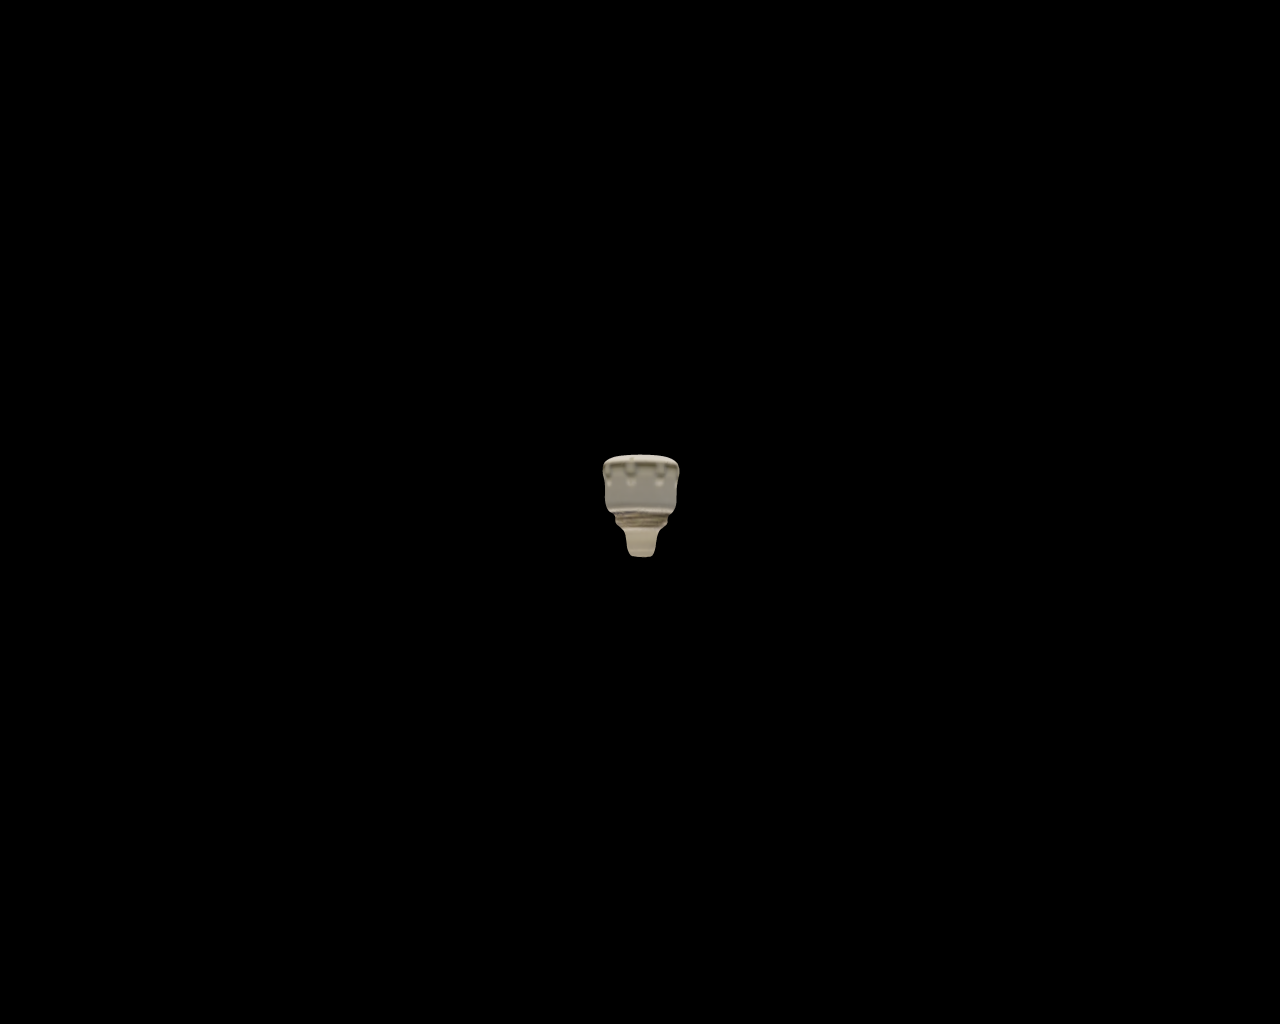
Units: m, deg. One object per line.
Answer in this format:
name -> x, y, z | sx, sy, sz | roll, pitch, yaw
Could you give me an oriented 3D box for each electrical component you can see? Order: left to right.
electrical component -> 0.001, -0.003, 0.650 | 0.048, 0.062, 0.048 | 0, -3, 0
